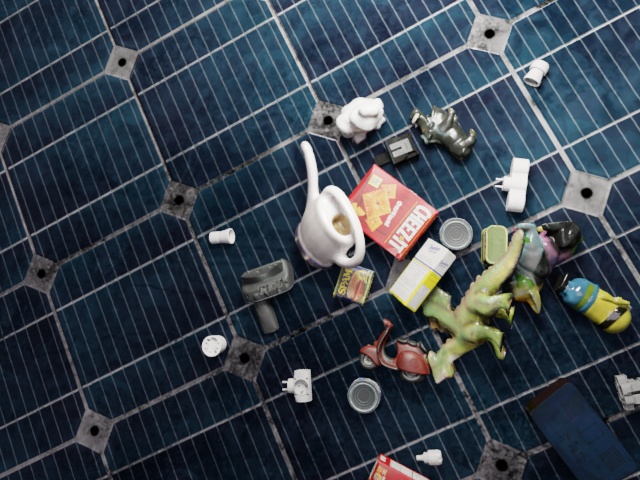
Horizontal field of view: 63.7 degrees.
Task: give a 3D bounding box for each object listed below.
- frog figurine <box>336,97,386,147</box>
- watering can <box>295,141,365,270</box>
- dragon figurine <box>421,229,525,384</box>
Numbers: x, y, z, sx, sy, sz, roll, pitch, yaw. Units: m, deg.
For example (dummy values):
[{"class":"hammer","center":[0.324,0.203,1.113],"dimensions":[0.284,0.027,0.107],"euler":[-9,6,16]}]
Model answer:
[{"class":"frog figurine","center":[0.106,-0.331,1.370],"dimensions":[0.137,0.158,0.124],"euler":[-22,78,9]},{"class":"watering can","center":[0.004,-0.067,1.341],"dimensions":[0.353,0.105,0.220],"euler":[62,141,21]},{"class":"dragon figurine","center":[0.351,0.158,1.260],"dimensions":[0.243,0.122,0.409],"euler":[11,93,33]}]
